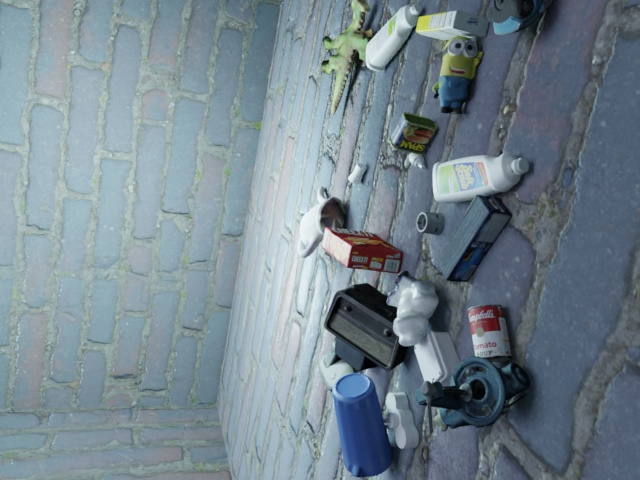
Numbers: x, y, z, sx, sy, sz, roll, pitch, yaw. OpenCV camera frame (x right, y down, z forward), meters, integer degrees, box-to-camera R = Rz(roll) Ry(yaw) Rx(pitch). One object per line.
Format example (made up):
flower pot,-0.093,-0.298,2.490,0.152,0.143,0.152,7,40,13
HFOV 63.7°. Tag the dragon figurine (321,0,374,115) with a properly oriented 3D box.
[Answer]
dragon figurine,0.114,-0.647,1.816,0.244,0.122,0.406,23,114,60

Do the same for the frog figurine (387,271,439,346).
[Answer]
frog figurine,0.227,0.172,1.215,0.135,0.122,0.163,-49,35,29

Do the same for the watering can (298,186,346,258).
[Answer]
watering can,0.006,-0.095,1.891,0.221,0.103,0.355,-31,35,51
